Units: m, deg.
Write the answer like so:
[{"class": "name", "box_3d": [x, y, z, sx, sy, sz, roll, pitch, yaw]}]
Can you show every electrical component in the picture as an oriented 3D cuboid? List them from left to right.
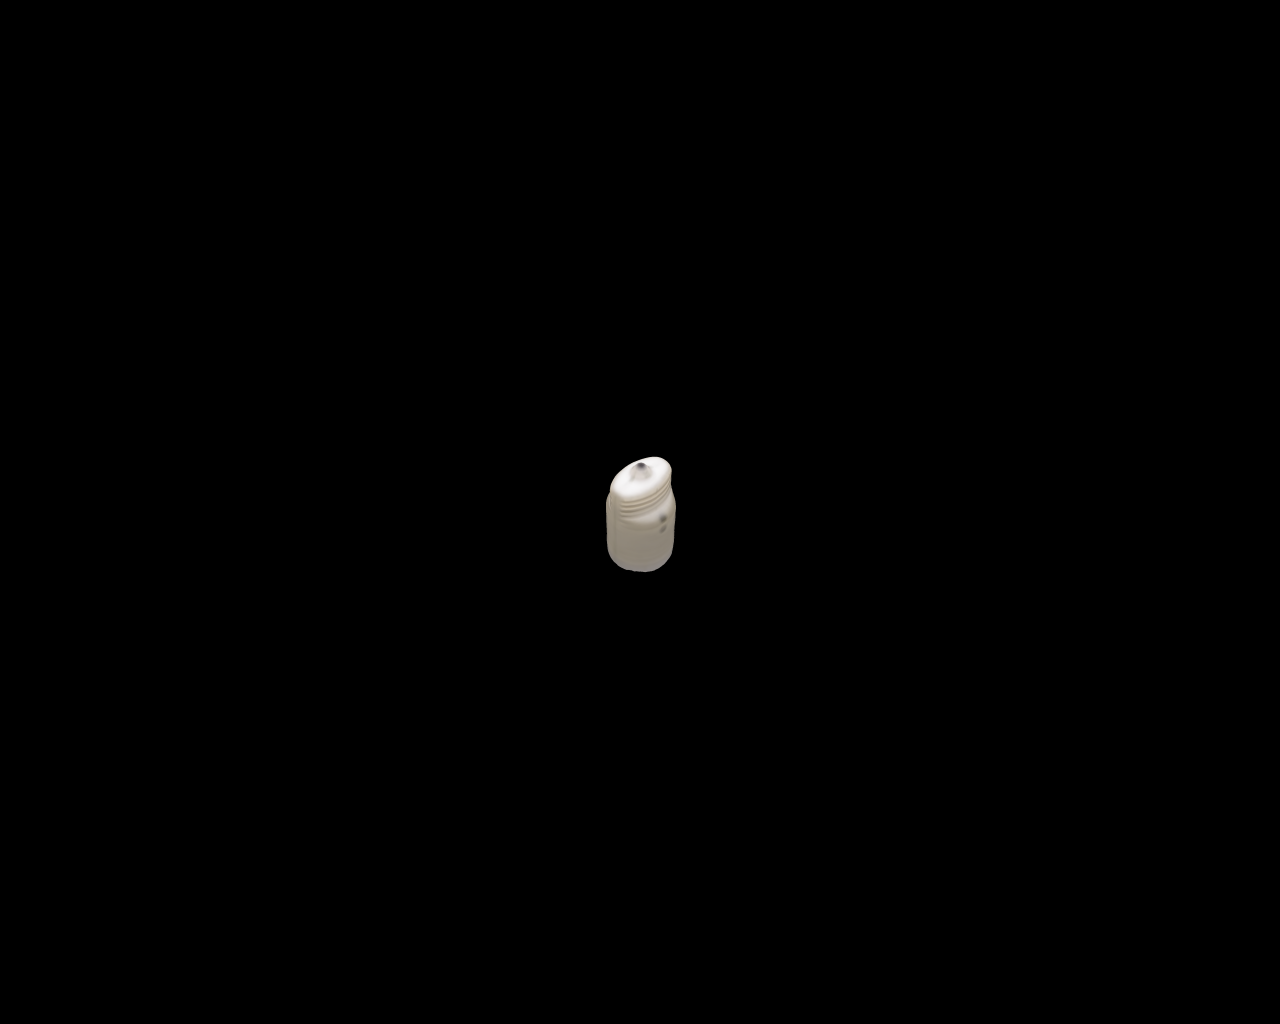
[{"class": "electrical component", "box_3d": [0.001, -0.003, 0.650, 0.043, 0.043, 0.080, 0, -40, 0]}]
